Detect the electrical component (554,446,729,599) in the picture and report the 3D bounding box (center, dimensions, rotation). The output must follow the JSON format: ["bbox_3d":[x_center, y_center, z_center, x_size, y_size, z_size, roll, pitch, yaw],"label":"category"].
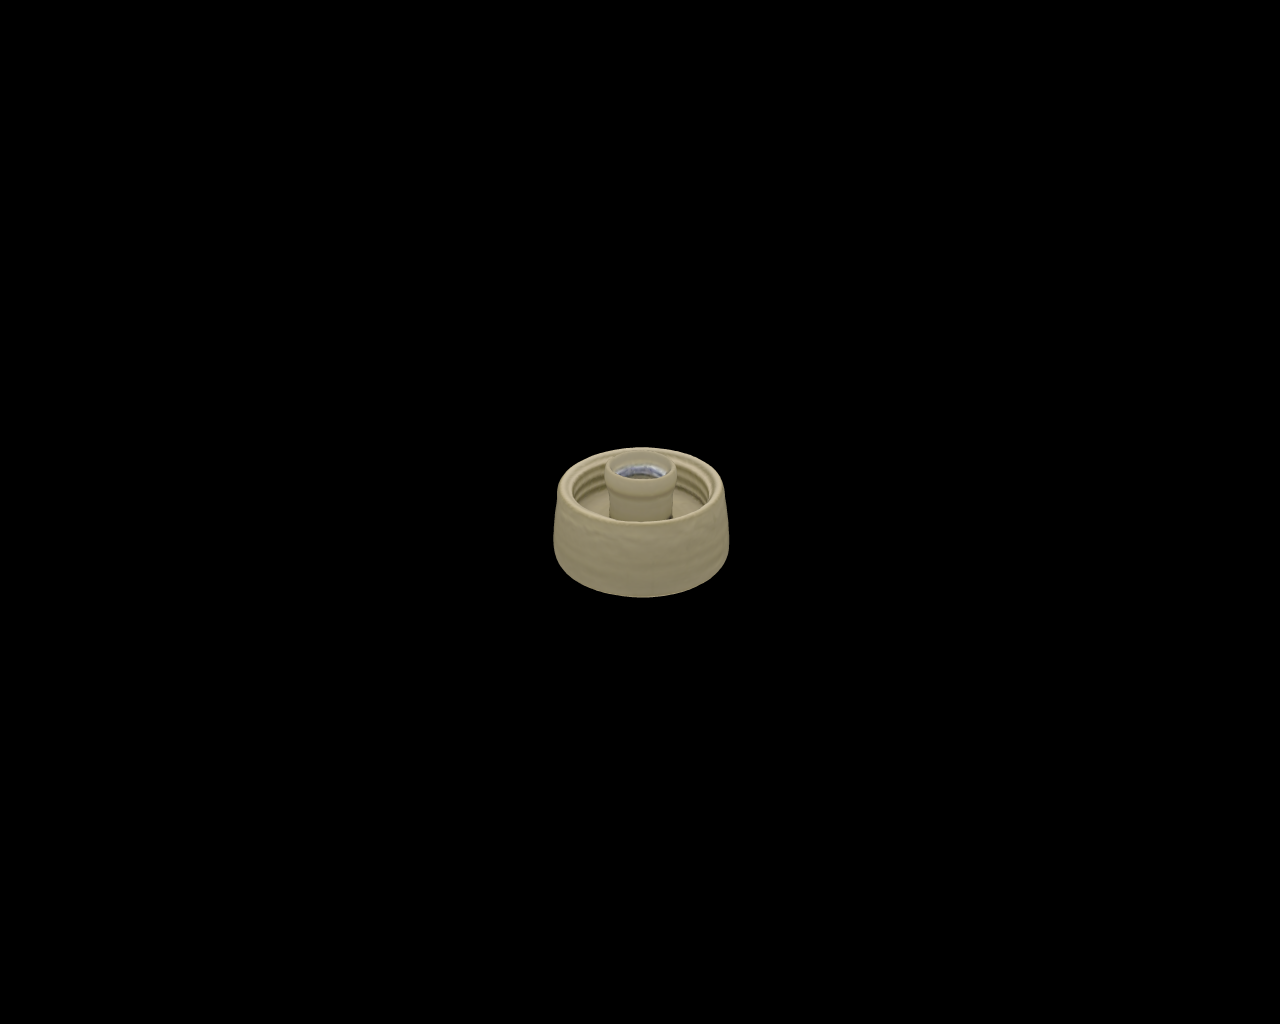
[{"bbox_3d":[0.001,-0.003,0.650,0.108,0.060,0.108,0,30,0],"label":"electrical component"}]
